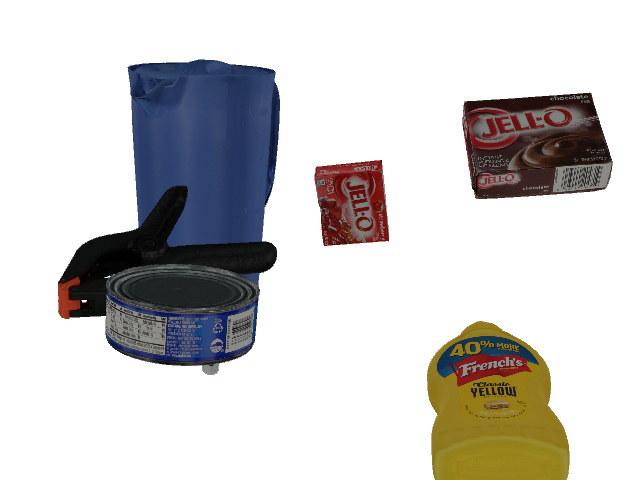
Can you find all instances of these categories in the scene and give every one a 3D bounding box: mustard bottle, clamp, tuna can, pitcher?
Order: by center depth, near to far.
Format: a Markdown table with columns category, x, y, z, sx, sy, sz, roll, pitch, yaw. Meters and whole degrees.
| category | x | y | z | sx | sy | sz | roll | pitch | yaw |
| --- | --- | --- | --- | --- | --- | --- | --- | --- | --- |
| tuna can | -0.078 | 0.041 | 0.601 | 0.086 | 0.034 | 0.086 | 5 | 14 | -1 |
| clamp | -0.132 | 0.008 | 0.819 | 0.171 | 0.039 | 0.120 | -18 | 36 | -35 |
| mustard bottle | 0.132 | 0.118 | 0.828 | 0.096 | 0.058 | 0.191 | -3 | 25 | 5 |
| pitcher | -0.104 | -0.047 | 1.002 | 0.149 | 0.243 | 0.145 | -1 | 15 | -11 |

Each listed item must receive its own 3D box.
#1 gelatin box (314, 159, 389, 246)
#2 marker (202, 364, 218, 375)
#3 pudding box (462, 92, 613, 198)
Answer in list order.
| category | x | y | z | sx | sy | sz | roll | pitch | yaw |
| --- | --- | --- | --- | --- | --- | --- | --- | --- | --- |
| gelatin box | 0.035 | -0.040 | 1.157 | 0.073 | 0.089 | 0.030 | -4 | 29 | 5 |
| marker | -0.119 | 0.101 | 1.195 | 0.020 | 0.121 | 0.020 | 6 | 37 | -5 |
| pudding box | 0.180 | -0.081 | 0.902 | 0.113 | 0.090 | 0.039 | -3 | -42 | 1 |
